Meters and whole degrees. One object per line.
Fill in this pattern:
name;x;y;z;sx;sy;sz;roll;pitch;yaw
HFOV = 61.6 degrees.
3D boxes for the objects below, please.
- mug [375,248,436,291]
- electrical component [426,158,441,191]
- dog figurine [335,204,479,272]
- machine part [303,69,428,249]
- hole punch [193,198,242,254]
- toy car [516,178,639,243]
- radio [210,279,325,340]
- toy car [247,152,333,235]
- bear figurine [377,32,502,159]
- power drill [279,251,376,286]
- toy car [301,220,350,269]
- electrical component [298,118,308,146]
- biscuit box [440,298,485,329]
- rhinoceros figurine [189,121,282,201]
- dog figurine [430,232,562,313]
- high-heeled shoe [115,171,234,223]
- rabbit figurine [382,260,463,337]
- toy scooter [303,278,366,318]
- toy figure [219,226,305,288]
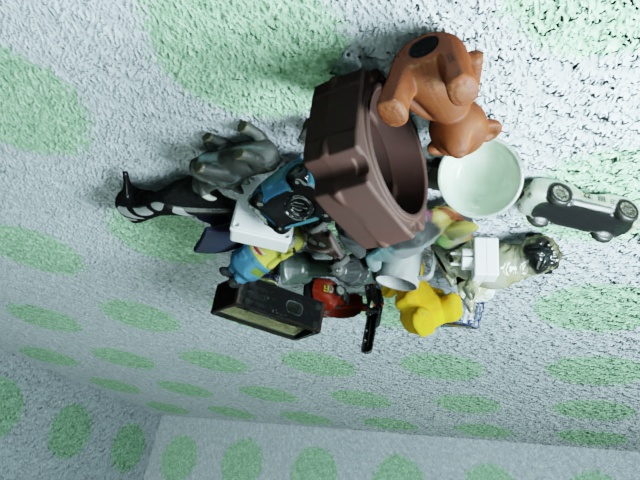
mug;0.166;0.034;1.021;0.110;0.107;0.080;-2;155;38
electrical component;0.194;-0.102;0.866;0.094;0.021;0.063;14;151;-3
dog figurine;0.158;-0.035;0.920;0.219;0.108;0.191;-18;138;33
machine part;0.070;-0.107;0.715;0.087;0.201;0.201;-14;143;32
hole punch;-0.188;-0.020;1.067;0.116;0.092;0.142;16;147;-19
toy car;0.418;-0.048;0.864;0.202;0.056;0.073;12;144;-7
radio;-0.110;0.152;1.184;0.229;0.073;0.131;22;152;-28
toy car;-0.034;-0.082;0.875;0.162;0.103;0.109;-21;126;33
bear figurine;0.159;-0.156;0.680;0.120;0.132;0.195;-10;139;25
power drill;0.020;0.055;1.086;0.207;0.086;0.232;-8;175;33
toy car;-0.002;-0.003;0.959;0.053;0.202;0.089;-29;106;-4
electrical component;0.015;-0.142;0.811;0.102;0.045;0.078;31;180;-39
biscuit box;0.291;0.162;1.211;0.059;0.063;0.202;17;168;-9
rhinoceros figurine;-0.149;-0.125;0.892;0.190;0.073;0.112;-16;152;35
dog figurine;0.322;0.021;0.998;0.190;0.172;0.121;-31;160;0
high-heeled shoe;-0.281;-0.054;1.025;0.249;0.086;0.145;19;142;9
rabbit figurine;0.200;0.097;1.118;0.122;0.173;0.162;-25;-170;-13
toy scooter;0.042;0.147;1.303;0.135;0.075;0.183;0;153;17
toy figure;-0.113;0.024;1.071;0.180;0.089;0.082;-38;93;13
